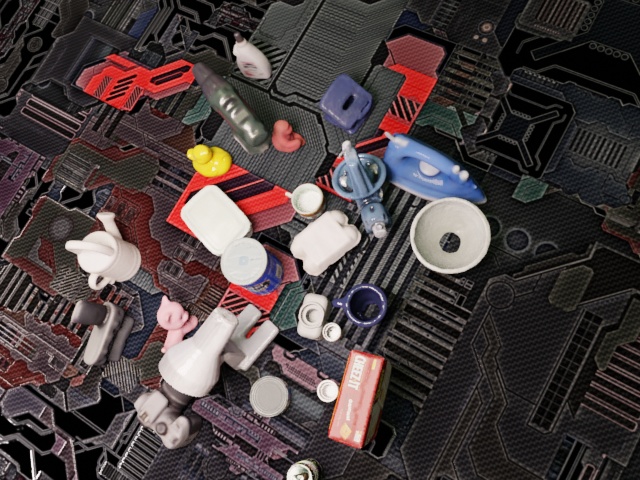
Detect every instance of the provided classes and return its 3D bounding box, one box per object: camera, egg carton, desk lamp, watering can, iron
[{"bbox_3d":[-0.317,0.359,1.248,0.143,0.101,0.137,39,86,18],"label":"camera"},{"bbox_3d":[0.012,0.005,1.289,0.150,0.069,0.107,-40,71,0],"label":"egg carton"},{"bbox_3d":[-0.212,0.222,1.203,0.117,0.214,0.203,39,86,18],"label":"desk lamp"},{"bbox_3d":[-0.508,0.023,1.327,0.101,0.194,0.173,-16,73,8],"label":"watering can"},{"bbox_3d":[0.248,-0.160,1.246,0.257,0.141,0.119,27,82,17],"label":"iron"}]

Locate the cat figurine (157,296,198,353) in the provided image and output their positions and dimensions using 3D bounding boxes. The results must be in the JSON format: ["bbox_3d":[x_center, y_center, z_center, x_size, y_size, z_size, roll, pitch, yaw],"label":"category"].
[{"bbox_3d":[-0.331,0.194,1.285,0.067,0.118,0.128,6,77,13],"label":"cat figurine"}]

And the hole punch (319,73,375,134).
[{"bbox_3d":[0.066,-0.323,1.353,0.101,0.091,0.109,34,84,18],"label":"hole punch"}]

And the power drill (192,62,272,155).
[{"bbox_3d":[-0.193,-0.291,1.337,0.075,0.209,0.229,-42,71,-1],"label":"power drill"}]

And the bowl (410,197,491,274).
[{"bbox_3d":[0.279,-0.002,1.233,0.167,0.075,0.167,-3,75,11],"label":"bowl"}]

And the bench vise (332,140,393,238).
[{"bbox_3d":[0.103,-0.117,1.223,0.121,0.220,0.207,-38,71,0],"label":"bench vise"}]

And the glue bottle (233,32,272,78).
[{"bbox_3d":[-0.176,-0.453,1.394,0.078,0.173,0.037,5,76,13],"label":"glue bottle"}]

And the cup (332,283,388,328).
[{"bbox_3d":[0.089,0.144,1.223,0.117,0.095,0.092,2,76,12],"label":"cup"}]

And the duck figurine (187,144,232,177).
[{"bbox_3d":[-0.272,-0.201,1.394,0.104,0.086,0.077,7,77,14],"label":"duck figurine"}]

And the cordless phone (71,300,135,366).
[{"bbox_3d":[-0.514,0.205,1.285,0.094,0.185,0.148,11,78,15],"label":"cordless phone"}]

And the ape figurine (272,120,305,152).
[{"bbox_3d":[-0.083,-0.254,1.366,0.076,0.092,0.078,-14,73,8],"label":"ape figurine"}]
